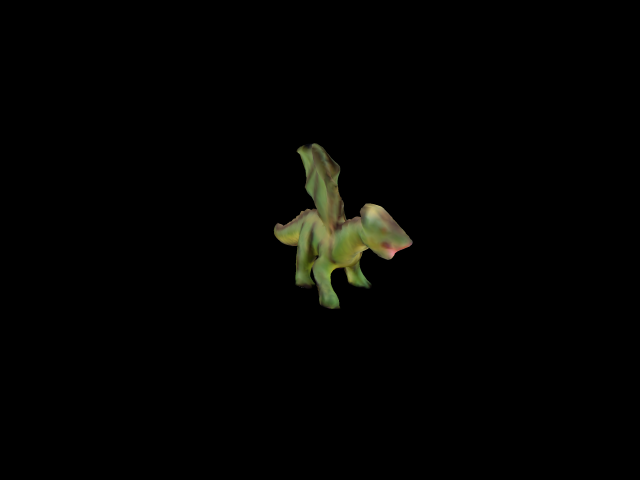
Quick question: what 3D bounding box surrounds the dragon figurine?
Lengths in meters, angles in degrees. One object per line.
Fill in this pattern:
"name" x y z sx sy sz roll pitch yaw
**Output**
"dragon figurine" 0.003 -0.043 0.850 0.123 0.238 0.415 -13 28 -28
